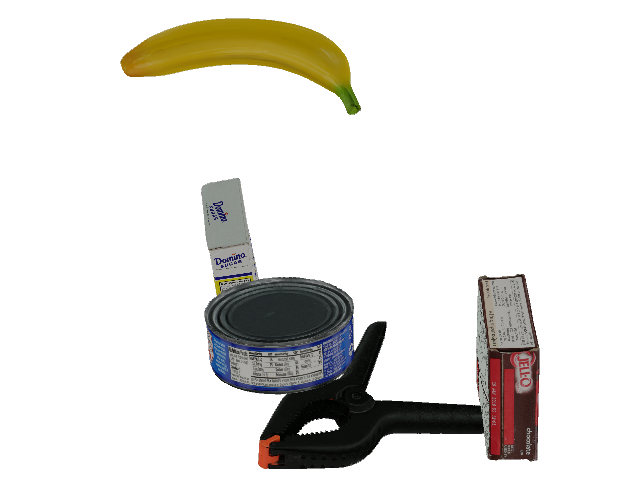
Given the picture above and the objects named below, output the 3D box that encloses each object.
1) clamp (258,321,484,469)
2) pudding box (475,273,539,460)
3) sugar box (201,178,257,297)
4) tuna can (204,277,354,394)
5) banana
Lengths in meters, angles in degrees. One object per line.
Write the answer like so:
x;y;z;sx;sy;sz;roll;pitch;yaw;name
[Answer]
0.040;0.152;0.934;0.209;0.036;0.165;-25;42;-38;clamp
0.133;0.087;0.758;0.039;0.090;0.113;-1;25;4;pudding box
-0.086;0.033;1.074;0.048;0.093;0.176;-11;-44;-2;sugar box
-0.023;0.054;0.615;0.086;0.034;0.086;-2;23;1;tuna can
-0.060;-0.151;0.867;0.198;0.069;0.037;9;-36;4;banana
